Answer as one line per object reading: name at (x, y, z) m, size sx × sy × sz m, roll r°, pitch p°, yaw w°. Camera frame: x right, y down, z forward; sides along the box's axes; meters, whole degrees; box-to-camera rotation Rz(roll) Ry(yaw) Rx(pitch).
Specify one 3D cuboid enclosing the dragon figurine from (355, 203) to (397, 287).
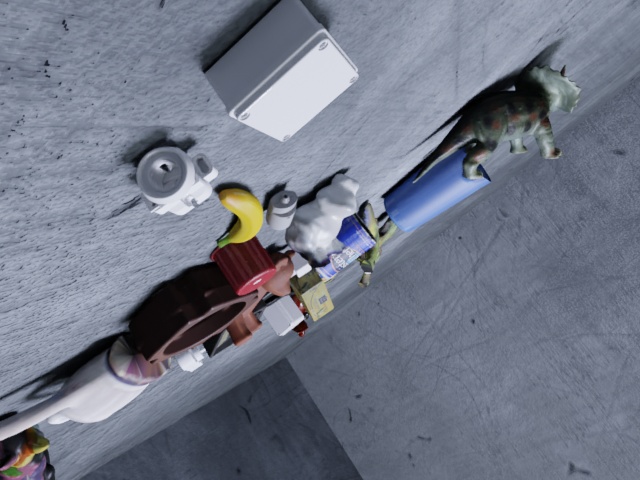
dragon figurine at (0.153, -0.024, 1.419) m, size 0.247 × 0.123 × 0.400 m, roll -48°, pitch 164°, yaw -34°

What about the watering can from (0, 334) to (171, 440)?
watering can at (-0.414, 0.270, 0.931) m, size 0.223 × 0.105 × 0.347 m, roll -38°, pitch 168°, yaw 12°

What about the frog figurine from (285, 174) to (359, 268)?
frog figurine at (0.003, -0.047, 0.937) m, size 0.138 × 0.124 × 0.157 m, roll -11°, pitch 117°, yaw -43°
